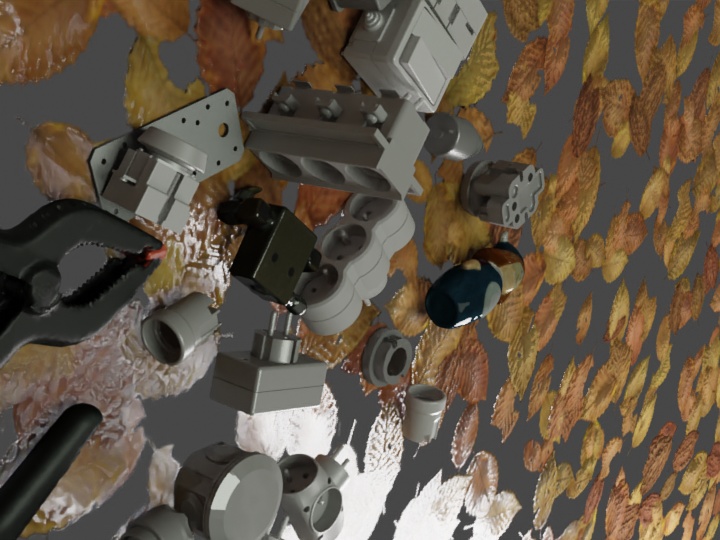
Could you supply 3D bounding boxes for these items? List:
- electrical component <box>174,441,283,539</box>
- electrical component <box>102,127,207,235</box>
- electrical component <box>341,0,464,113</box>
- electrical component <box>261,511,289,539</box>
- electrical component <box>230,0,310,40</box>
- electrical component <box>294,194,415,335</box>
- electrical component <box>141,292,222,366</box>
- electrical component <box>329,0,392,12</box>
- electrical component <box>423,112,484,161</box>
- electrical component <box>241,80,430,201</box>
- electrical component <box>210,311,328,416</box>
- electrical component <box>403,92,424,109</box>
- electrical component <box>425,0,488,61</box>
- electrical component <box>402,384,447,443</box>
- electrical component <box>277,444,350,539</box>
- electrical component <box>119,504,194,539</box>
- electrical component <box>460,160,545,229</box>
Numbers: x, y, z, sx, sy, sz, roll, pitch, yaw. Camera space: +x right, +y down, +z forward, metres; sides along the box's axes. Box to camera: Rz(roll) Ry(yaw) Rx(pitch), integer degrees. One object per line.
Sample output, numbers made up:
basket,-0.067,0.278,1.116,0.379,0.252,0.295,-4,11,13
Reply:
electrical component,-0.102,0.175,0.834,0.080,0.051,0.080,-23,121,-47
electrical component,-0.131,-0.060,0.706,0.066,0.048,0.055,28,87,-53
electrical component,0.035,-0.179,0.877,0.096,0.061,0.061,41,69,-51
electrical component,-0.080,0.237,0.889,0.083,0.047,0.075,37,72,-52
electrical component,-0.059,-0.195,0.753,0.076,0.047,0.065,-60,-174,51
electrical component,0.000,0.000,0.903,0.138,0.052,0.073,-55,140,-24
electrical component,-0.126,0.040,0.764,0.046,0.040,0.040,-38,131,-48
electrical component,0.008,-0.257,0.823,0.099,0.048,0.099,-52,138,-28
electrical component,0.090,-0.120,0.989,0.078,0.040,0.040,7,97,-54
electrical component,-0.015,-0.097,0.789,0.078,0.121,0.063,47,62,-50
electrical component,-0.068,0.068,0.843,0.083,0.047,0.075,2,101,-53
electrical component,0.020,-0.114,0.877,0.079,0.044,0.077,-45,152,24
electrical component,0.065,-0.228,0.907,0.089,0.050,0.055,45,67,-50
electrical component,0.061,0.140,1.049,0.040,0.040,0.046,-17,122,-49
electrical component,-0.035,0.187,0.933,0.079,0.044,0.077,-48,137,-31
electrical component,-0.154,0.200,0.777,0.062,0.043,0.043,-27,123,-53
electrical component,0.136,-0.076,1.052,0.078,0.057,0.058,-42,133,-36
